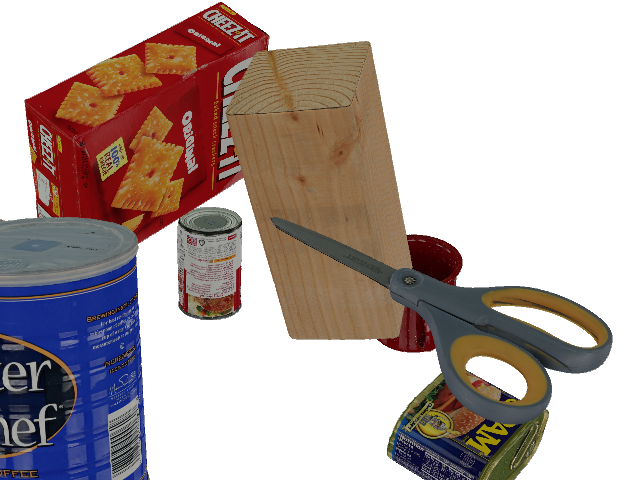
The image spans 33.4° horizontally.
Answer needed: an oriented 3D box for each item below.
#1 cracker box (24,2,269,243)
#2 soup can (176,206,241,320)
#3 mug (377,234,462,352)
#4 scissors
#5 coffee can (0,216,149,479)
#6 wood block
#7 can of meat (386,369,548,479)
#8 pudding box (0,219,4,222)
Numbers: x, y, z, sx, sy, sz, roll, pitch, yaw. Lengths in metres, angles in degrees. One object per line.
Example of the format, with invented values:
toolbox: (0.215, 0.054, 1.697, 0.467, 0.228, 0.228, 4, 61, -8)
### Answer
cracker box: (-0.143, -0.087, 0.922, 0.072, 0.164, 0.213, 38, 53, 24)
soup can: (-0.117, 0.023, 1.129, 0.068, 0.102, 0.068, 2, 25, -1)
mug: (0.091, 0.059, 1.010, 0.093, 0.081, 0.117, -9, 33, -10)
scissors: (0.046, 0.039, 0.553, 0.202, 0.016, 0.096, 15, 43, 19)
coffee can: (-0.144, 0.068, 0.559, 0.103, 0.140, 0.103, 0, 16, 0)
wood block: (0.005, -0.031, 0.794, 0.090, 0.206, 0.090, -2, 38, 16)
can of meat: (0.112, 0.149, 0.818, 0.084, 0.057, 0.101, 28, 40, 27)
pudding box: (-0.272, 0.011, 0.753, 0.114, 0.039, 0.089, 14, 30, 29)
